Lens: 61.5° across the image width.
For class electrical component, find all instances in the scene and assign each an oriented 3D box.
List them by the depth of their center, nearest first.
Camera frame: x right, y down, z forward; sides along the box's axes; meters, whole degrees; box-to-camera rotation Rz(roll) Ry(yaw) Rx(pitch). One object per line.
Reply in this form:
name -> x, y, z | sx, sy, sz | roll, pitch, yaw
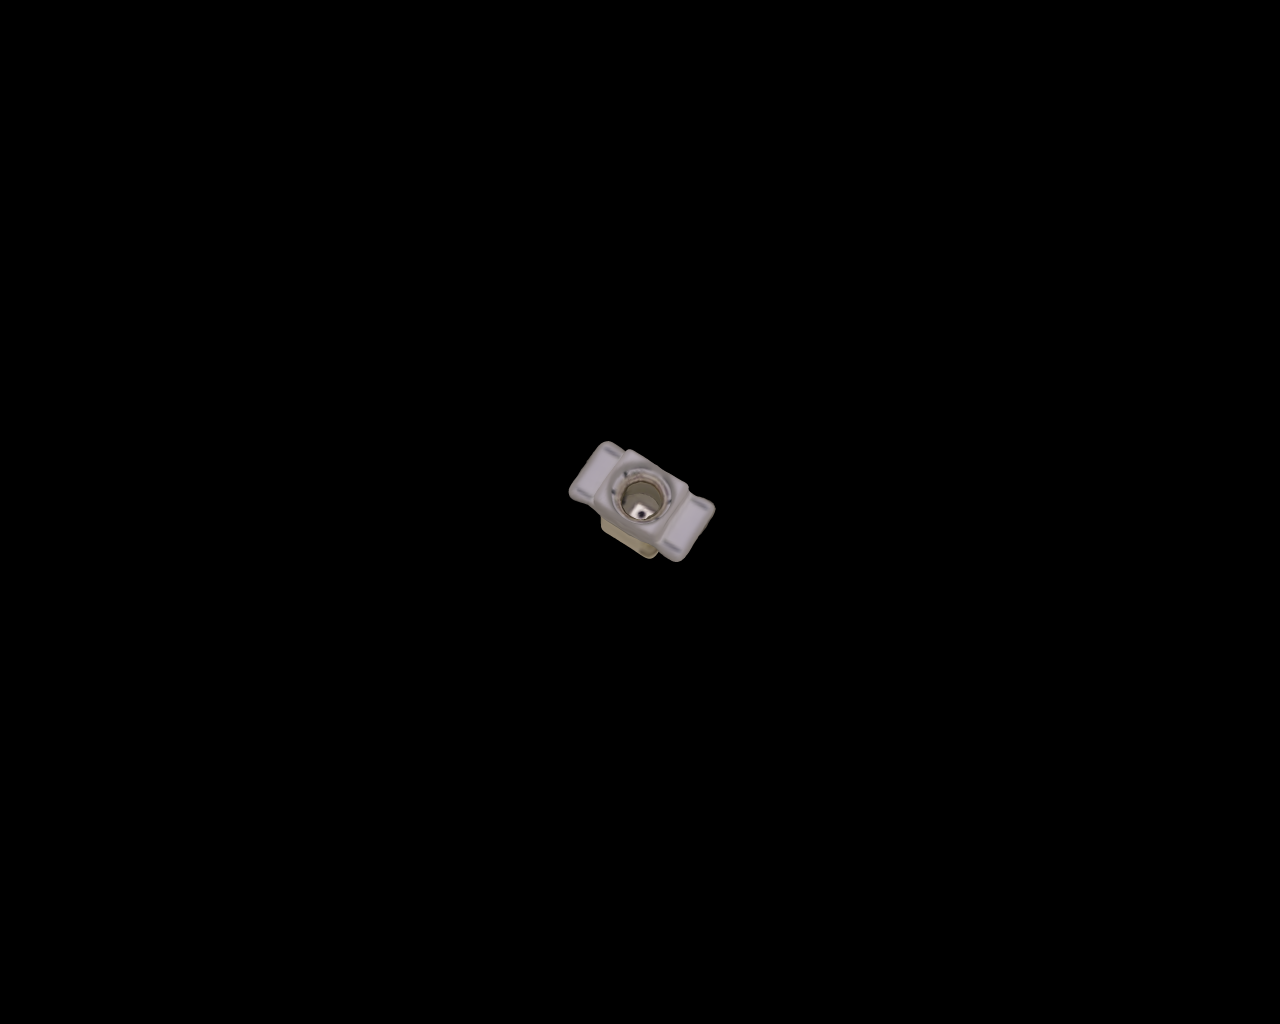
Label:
electrical component -> 0.001, -0.003, 0.650 | 0.081, 0.042, 0.063 | 33, -16, 11
